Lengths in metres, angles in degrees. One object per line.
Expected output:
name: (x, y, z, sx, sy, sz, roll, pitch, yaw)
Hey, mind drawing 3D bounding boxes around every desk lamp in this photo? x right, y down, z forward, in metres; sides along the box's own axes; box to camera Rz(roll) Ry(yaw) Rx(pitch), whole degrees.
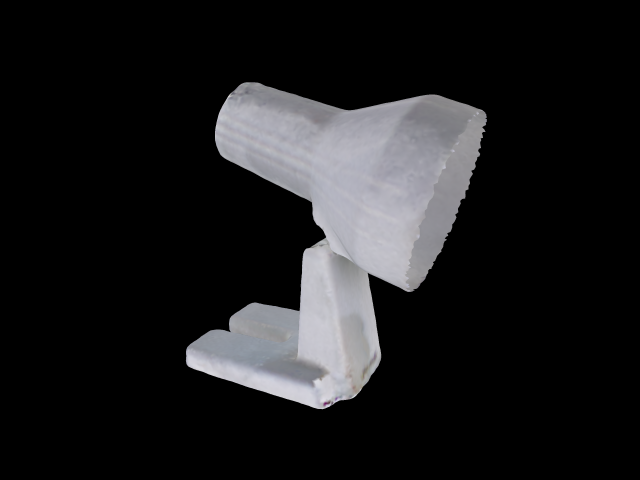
desk lamp: (0.004, 0.001, 0.400, 0.202, 0.214, 0.118, 8, 20, 25)
